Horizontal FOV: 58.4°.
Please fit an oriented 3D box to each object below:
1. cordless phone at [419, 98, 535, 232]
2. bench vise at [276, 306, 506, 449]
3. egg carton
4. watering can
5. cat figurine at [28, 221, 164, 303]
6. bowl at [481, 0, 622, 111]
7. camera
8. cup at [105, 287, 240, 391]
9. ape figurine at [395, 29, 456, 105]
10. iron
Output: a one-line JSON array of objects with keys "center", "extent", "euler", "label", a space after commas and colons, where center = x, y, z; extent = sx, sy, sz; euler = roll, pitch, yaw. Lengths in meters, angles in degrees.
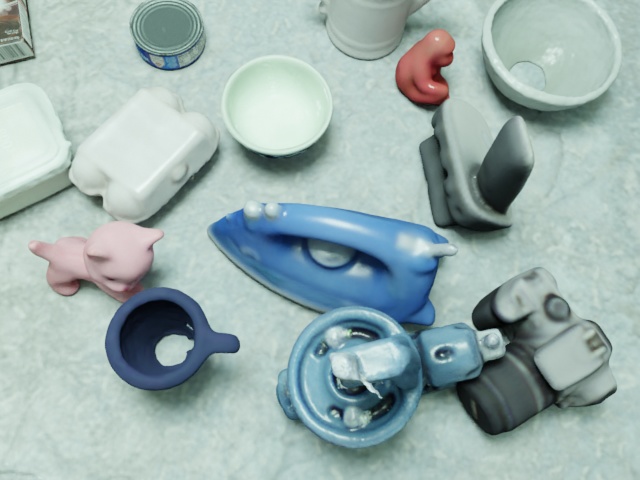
[{"center": [0.171, -0.096, 0.586], "extent": [0.094, 0.185, 0.147], "euler": [-10, 73, -7], "label": "cordless phone"}, {"center": [0.062, 0.096, 0.496], "extent": [0.207, 0.220, 0.121], "euler": [-29, 76, -12], "label": "bench vise"}, {"center": [-0.186, -0.092, 0.618], "extent": [0.107, 0.069, 0.150], "euler": [36, 73, 8], "label": "egg carton"}, {"center": [0.070, -0.304, 0.642], "extent": [0.173, 0.194, 0.101], "euler": [-17, 74, -9], "label": "watering can"}, {"center": [-0.214, 0.016, 0.556], "extent": [0.128, 0.118, 0.067], "euler": [6, 71, -2], "label": "cat figurine"}, {"center": [0.266, -0.220, 0.692], "extent": [0.167, 0.075, 0.167], "euler": [1, 72, -4], "label": "bowl"}, {"center": [0.199, 0.116, 0.563], "extent": [0.137, 0.101, 0.143], "euler": [-28, 76, -12], "label": "camera"}, {"center": [-0.132, 0.100, 0.546], "extent": [0.118, 0.095, 0.092], "euler": [4, 72, -3], "label": "cup"}, {"center": [0.130, -0.207, 0.668], "extent": [0.076, 0.092, 0.078], "euler": [19, 71, 2], "label": "ape figurine"}, {"center": [0.005, 0.002, 0.564], "extent": [0.258, 0.141, 0.119], "euler": [14, 71, 0], "label": "iron"}]
